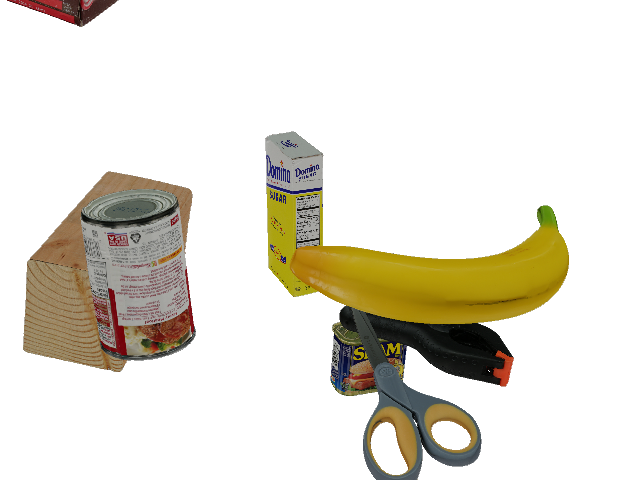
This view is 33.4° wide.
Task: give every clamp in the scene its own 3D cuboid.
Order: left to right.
[{"bbox_3d":[0.117,0.086,1.025,0.172,0.039,0.120,25,36,29],"label":"clamp"}]

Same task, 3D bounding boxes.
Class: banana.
[{"bbox_3d":[0.078,0.020,0.614,0.197,0.037,0.070,-8,37,-33],"label":"banana"}]

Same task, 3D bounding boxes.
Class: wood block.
[{"bbox_3d":[-0.188,0.021,0.972,0.090,0.091,0.206,12,25,3],"label":"wood block"}]

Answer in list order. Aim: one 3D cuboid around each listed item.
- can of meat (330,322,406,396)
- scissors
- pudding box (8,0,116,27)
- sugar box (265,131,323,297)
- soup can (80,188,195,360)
[{"bbox_3d":[0.064,0.153,1.412,0.102,0.084,0.057,-6,26,-21],"label":"can of meat"},{"bbox_3d":[0.071,0.111,0.832,0.096,0.016,0.201,-2,38,3],"label":"scissors"},{"bbox_3d":[-0.191,-0.210,0.807,0.090,0.039,0.113,21,37,9],"label":"pudding box"},{"bbox_3d":[-0.032,-0.032,1.269,0.048,0.176,0.093,-12,26,-20],"label":"sugar box"},{"bbox_3d":[-0.126,0.023,0.740,0.068,0.102,0.068,-4,21,1],"label":"soup can"}]
